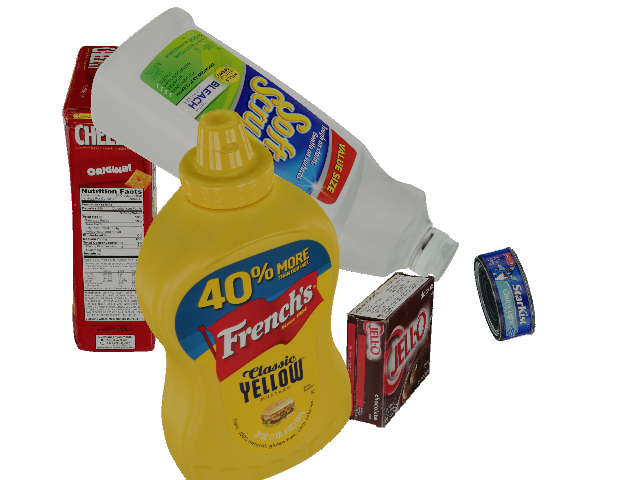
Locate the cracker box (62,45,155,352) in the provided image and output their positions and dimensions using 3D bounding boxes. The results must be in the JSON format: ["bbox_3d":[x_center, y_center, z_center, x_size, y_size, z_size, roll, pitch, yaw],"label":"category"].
[{"bbox_3d":[-0.174,-0.038,0.897,0.072,0.214,0.164,-1,27,-8],"label":"cracker box"}]

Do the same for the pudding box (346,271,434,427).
[{"bbox_3d":[0.056,0.084,0.854,0.039,0.090,0.113,9,20,21],"label":"pudding box"}]

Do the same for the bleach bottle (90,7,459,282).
[{"bbox_3d":[-0.022,-0.054,0.692,0.251,0.068,0.102,31,51,13],"label":"bleach bottle"}]

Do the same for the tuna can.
[{"bbox_3d":[0.174,0.051,1.013,0.033,0.086,0.086,-14,0,-2],"label":"tuna can"}]

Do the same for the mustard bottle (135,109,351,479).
[{"bbox_3d":[-0.036,0.026,0.500,0.096,0.192,0.058,-19,38,-20],"label":"mustard bottle"}]
